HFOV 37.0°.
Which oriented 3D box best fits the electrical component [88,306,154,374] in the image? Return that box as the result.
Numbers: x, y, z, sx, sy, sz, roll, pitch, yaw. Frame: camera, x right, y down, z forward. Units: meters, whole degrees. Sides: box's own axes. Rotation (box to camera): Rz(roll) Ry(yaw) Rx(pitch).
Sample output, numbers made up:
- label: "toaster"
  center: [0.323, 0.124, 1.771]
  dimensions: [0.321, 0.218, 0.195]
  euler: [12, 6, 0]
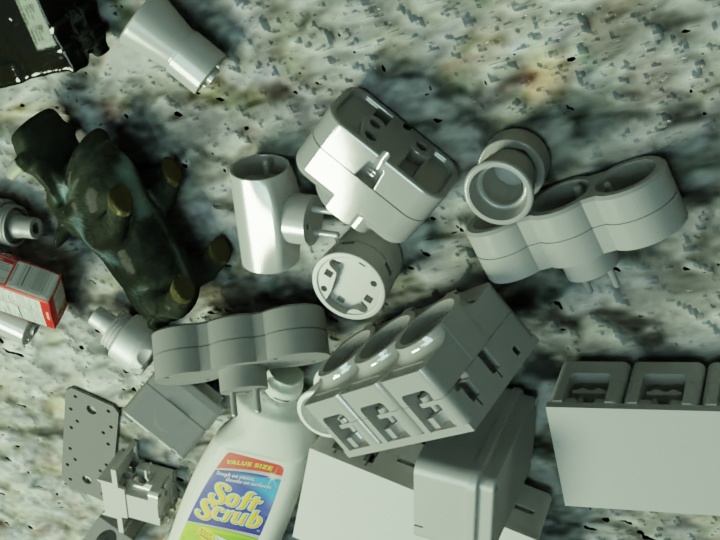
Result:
- label: "electrical component"
  center: [-0.197, 0.055, 0.899]
  dimensions: [0.062, 0.043, 0.043]
  euler: [34, 128, 1]

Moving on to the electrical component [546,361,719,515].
- label: "electrical component"
  center: [0.214, 0.112, 0.739]
  dimensions: [0.150, 0.061, 0.089]
  euler: [-2, 119, 25]

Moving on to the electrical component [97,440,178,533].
- label: "electrical component"
  center: [-0.204, 0.205, 1.000]
  dimensions: [0.064, 0.042, 0.081]
  euler: [12, 125, 15]

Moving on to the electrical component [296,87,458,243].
- label: "electrical component"
  center: [0.009, -0.067, 0.721]
  dimensions: [0.095, 0.053, 0.059]
  euler: [38, 128, -3]

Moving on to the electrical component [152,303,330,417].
- label: "electrical component"
  center: [-0.090, 0.075, 0.821]
  dimensions: [0.138, 0.052, 0.073]
  euler: [-10, 75, 10]

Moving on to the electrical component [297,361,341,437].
- label: "electrical component"
  center: [-0.018, 0.096, 0.837]
  dimensions: [0.045, 0.055, 0.045]
  euler: [12, 124, 17]

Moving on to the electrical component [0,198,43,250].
- label: "electrical component"
  center: [-0.291, -0.037, 0.883]
  dimensions: [0.062, 0.043, 0.043]
  euler: [7, 123, 20]

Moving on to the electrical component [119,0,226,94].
- label: "electrical component"
  center: [-0.125, -0.152, 0.736]
  dimensions: [0.065, 0.044, 0.044]
  euler: [39, 128, -9]

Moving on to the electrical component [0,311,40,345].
- label: "electrical component"
  center: [-0.314, 0.039, 0.944]
  dimensions: [0.065, 0.044, 0.044]
  euler: [24, 127, 3]

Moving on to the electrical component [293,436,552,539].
- label: "electrical component"
  center: [0.049, 0.196, 0.868]
  dimensions: [0.186, 0.060, 0.105]
  euler: [20, 127, 11]

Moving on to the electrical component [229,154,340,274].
- label: "electrical component"
  center: [-0.052, -0.038, 0.774]
  dimensions: [0.079, 0.043, 0.077]
  euler: [8, 124, 19]

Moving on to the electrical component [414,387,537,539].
- label: "electrical component"
  center: [0.086, 0.141, 0.783]
  dimensions: [0.057, 0.113, 0.078]
  euler: [12, 125, 21]

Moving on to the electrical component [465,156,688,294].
- label: "electrical component"
  center: [0.144, -0.017, 0.693]
  dimensions: [0.138, 0.052, 0.073]
  euler: [-16, 113, 32]

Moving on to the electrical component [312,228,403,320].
- label: "electrical component"
  center: [0.000, 0.000, 0.772]
  dimensions: [0.055, 0.047, 0.055]
  euler: [12, 125, 17]

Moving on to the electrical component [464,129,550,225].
- label: "electrical component"
  center: [0.095, -0.061, 0.685]
  dimensions: [0.045, 0.055, 0.045]
  euler: [12, 124, 17]

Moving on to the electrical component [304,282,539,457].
- label: "electrical component"
  center: [0.036, 0.069, 0.748]
  dimensions: [0.061, 0.089, 0.150]
  euler: [50, 145, -11]

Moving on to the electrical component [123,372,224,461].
- label: "electrical component"
  center: [-0.155, 0.114, 0.897]
  dimensions: [0.062, 0.061, 0.096]
  euler: [40, 168, -6]
